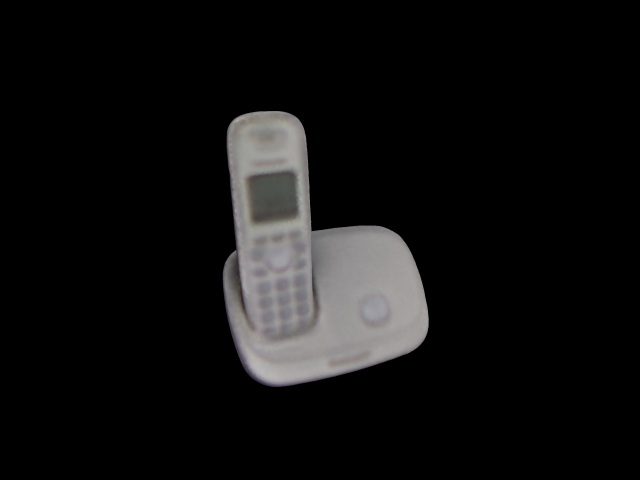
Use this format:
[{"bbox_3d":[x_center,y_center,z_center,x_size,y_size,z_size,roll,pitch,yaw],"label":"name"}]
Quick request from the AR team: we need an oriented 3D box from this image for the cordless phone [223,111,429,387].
[{"bbox_3d":[0.004,0.001,0.400,0.148,0.185,0.094,-11,29,-20],"label":"cordless phone"}]
